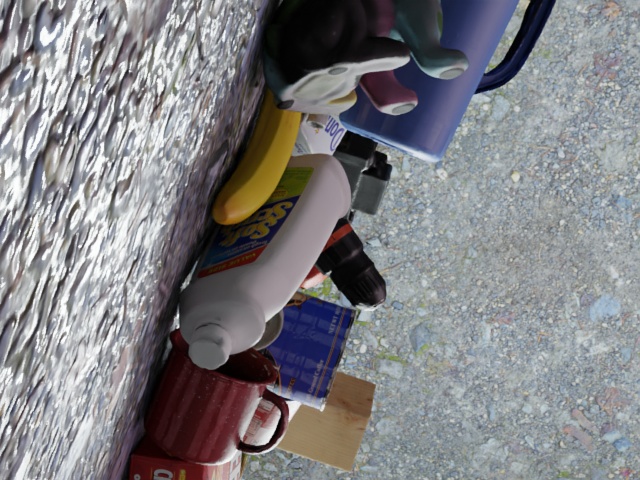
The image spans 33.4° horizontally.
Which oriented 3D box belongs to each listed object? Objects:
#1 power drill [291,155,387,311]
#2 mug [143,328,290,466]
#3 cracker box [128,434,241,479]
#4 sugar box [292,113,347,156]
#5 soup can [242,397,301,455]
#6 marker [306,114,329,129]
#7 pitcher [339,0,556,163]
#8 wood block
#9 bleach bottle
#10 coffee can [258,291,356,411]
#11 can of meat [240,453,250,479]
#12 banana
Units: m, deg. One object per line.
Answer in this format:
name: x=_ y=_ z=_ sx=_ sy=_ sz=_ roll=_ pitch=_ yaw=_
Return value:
power drill: x=-0.007 y=0.001 z=1.095 sx=0.057 sy=0.184 sz=0.188 roll=-35 pitch=177 yaw=-13
mug: x=-0.082 y=0.132 z=0.863 sx=0.093 sy=0.117 sz=0.081 roll=-52 pitch=166 yaw=-77
cracker box: x=-0.121 y=0.238 z=0.977 sx=0.213 sy=0.072 sz=0.164 roll=-58 pitch=154 yaw=-79
sugar box: x=0.018 y=-0.164 z=1.052 sx=0.176 sy=0.048 sz=0.093 roll=-63 pitch=156 yaw=-15
soup can: x=-0.058 y=0.167 z=1.103 sx=0.102 sy=0.068 sz=0.068 roll=-59 pitch=-174 yaw=39
marker: x=0.013 y=-0.161 z=0.989 sx=0.020 sy=0.020 sz=0.121 roll=101 pitch=6 yaw=-76
pitcher: x=0.119 y=-0.198 z=1.012 sx=0.243 sy=0.149 sz=0.144 roll=-68 pitch=162 yaw=6
wood block: x=-0.042 y=0.208 z=1.372 sx=0.090 sy=0.206 sz=0.091 roll=-68 pitch=176 yaw=-66
bleach bottle: x=-0.048 y=0.017 z=0.881 sx=0.250 sy=0.103 sz=0.068 roll=-68 pitch=145 yaw=-55
coffee can: x=-0.047 y=0.093 z=1.023 sx=0.103 sy=0.140 sz=0.103 roll=22 pitch=87 yaw=-88
can of meat: x=-0.112 y=0.210 z=1.168 sx=0.057 sy=0.084 sz=0.102 roll=107 pitch=2 yaw=-48
banana: x=-0.050 y=-0.081 z=0.905 sx=0.069 sy=0.037 sz=0.197 roll=58 pitch=39 yaw=-48
